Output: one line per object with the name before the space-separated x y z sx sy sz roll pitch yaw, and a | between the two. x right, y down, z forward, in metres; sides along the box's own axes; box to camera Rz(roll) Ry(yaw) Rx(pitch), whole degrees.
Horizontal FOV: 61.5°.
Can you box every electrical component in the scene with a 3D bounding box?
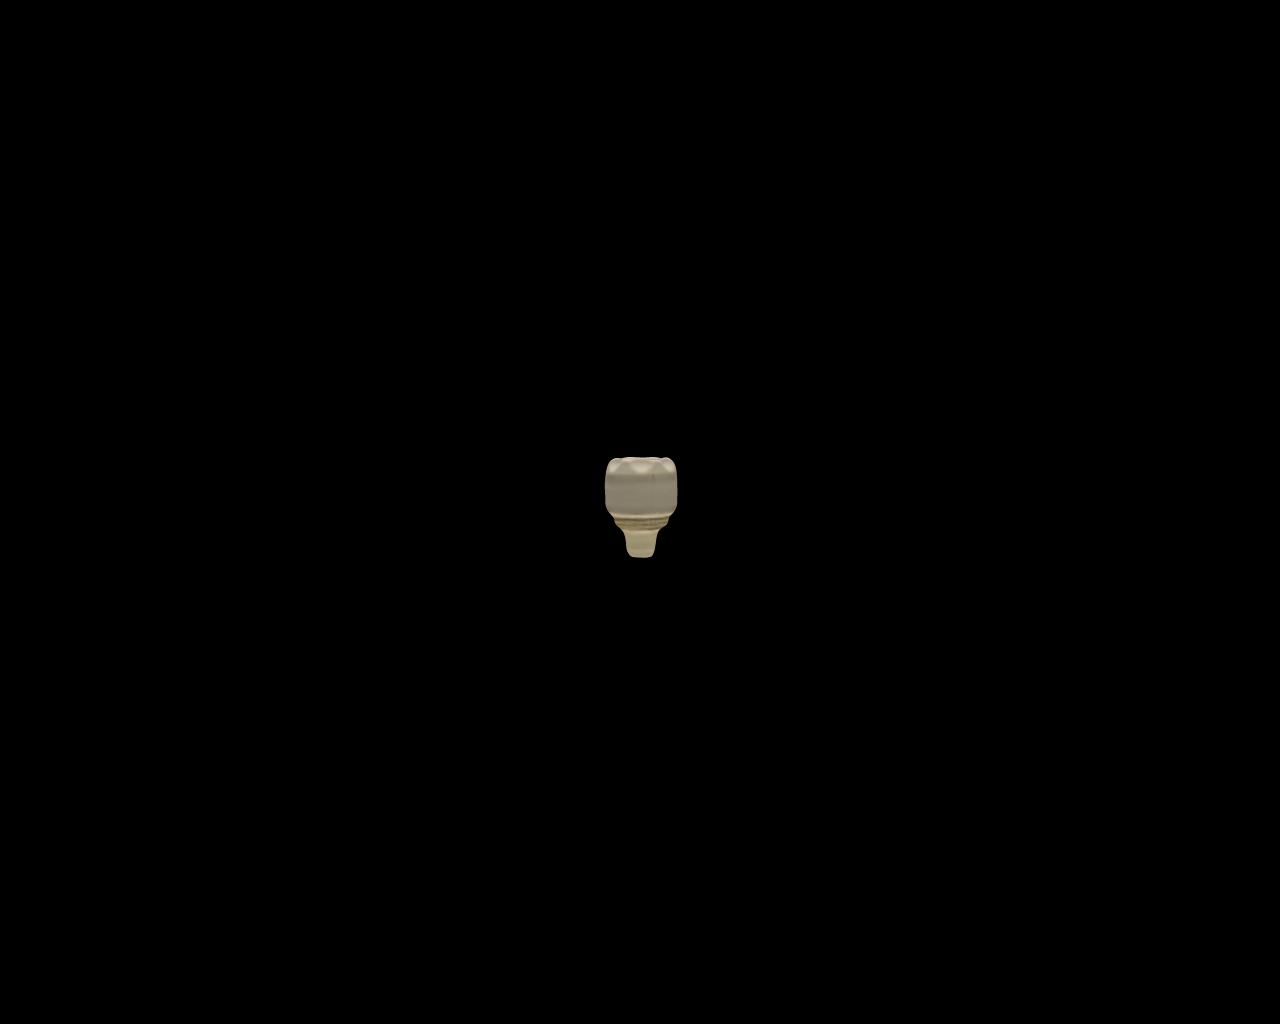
electrical component | 0.001 -0.003 0.650 0.043 0.062 0.043 0 5 0
